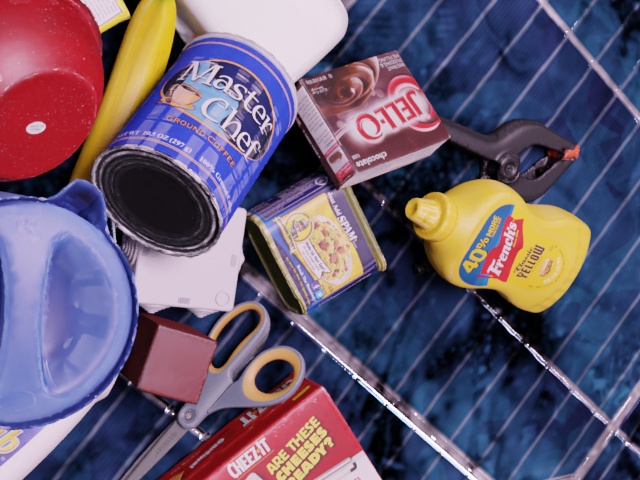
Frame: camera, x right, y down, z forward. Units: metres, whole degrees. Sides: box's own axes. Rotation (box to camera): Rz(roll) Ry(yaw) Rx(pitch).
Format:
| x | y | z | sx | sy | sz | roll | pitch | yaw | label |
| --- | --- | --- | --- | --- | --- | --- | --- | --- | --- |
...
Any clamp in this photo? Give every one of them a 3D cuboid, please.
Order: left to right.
| x | y | z | sx | sy | sz | roll | pitch | yaw | label |
| --- | --- | --- | --- | --- | --- | --- | --- | --- | --- |
| 0.157 | -0.056 | 0.967 | 0.171 | 0.039 | 0.120 | -4 | 111 | -23 | clamp |

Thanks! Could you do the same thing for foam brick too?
| x | y | z | sx | sy | sz | roll | pitch | yaw | label |
| --- | --- | --- | --- | --- | --- | --- | --- | --- | --- |
| -0.121 | 0.091 | 0.836 | 0.051 | 0.078 | 0.053 | 20 | 88 | -24 | foam brick |

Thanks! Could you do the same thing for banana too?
| x | y | z | sx | sy | sz | roll | pitch | yaw | label |
| --- | --- | --- | --- | --- | --- | --- | --- | --- | --- |
| -0.149 | -0.108 | 0.807 | 0.037 | 0.069 | 0.198 | 21 | 95 | 8 | banana |

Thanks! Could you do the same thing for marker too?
| x | y | z | sx | sy | sz | roll | pitch | yaw | label |
| --- | --- | --- | --- | --- | --- | --- | --- | --- | --- |
| 0.137 | 0.002 | 0.974 | 0.121 | 0.020 | 0.020 | -27 | 107 | -19 | marker |

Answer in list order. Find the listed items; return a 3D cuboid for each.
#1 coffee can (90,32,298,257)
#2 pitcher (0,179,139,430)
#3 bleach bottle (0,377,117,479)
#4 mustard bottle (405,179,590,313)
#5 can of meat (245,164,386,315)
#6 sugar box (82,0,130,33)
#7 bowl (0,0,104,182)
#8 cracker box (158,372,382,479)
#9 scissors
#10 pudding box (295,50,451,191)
| x | y | z | sx | sy | sz | roll | pitch | yaw | label |
| --- | --- | --- | --- | --- | --- | --- | --- | --- | --- |
| -0.089 | -0.072 | 0.786 | 0.102 | 0.103 | 0.140 | 48 | 47 | -22 | coffee can |
| -0.218 | 0.037 | 0.693 | 0.149 | 0.243 | 0.145 | -18 | 104 | -22 | pitcher |
| -0.236 | 0.122 | 0.773 | 0.102 | 0.068 | 0.250 | 44 | 57 | 1 | bleach bottle |
| 0.147 | -0.001 | 0.927 | 0.191 | 0.058 | 0.096 | 19 | 109 | -37 | mustard bottle |
| -0.006 | 0.001 | 0.889 | 0.083 | 0.058 | 0.102 | -31 | 107 | -16 | can of meat |
| -0.236 | -0.156 | 0.772 | 0.176 | 0.048 | 0.093 | -35 | 109 | -13 | sugar box |
| -0.207 | -0.094 | 0.736 | 0.162 | 0.055 | 0.162 | -32 | 150 | -22 | bowl |
| -0.020 | 0.247 | 0.906 | 0.164 | 0.072 | 0.213 | -37 | 109 | -16 | cracker box |
| -0.086 | 0.147 | 0.869 | 0.096 | 0.016 | 0.201 | 27 | 82 | 14 | scissors |
| 0.040 | -0.099 | 0.875 | 0.113 | 0.039 | 0.090 | -24 | 77 | -34 | pudding box |
